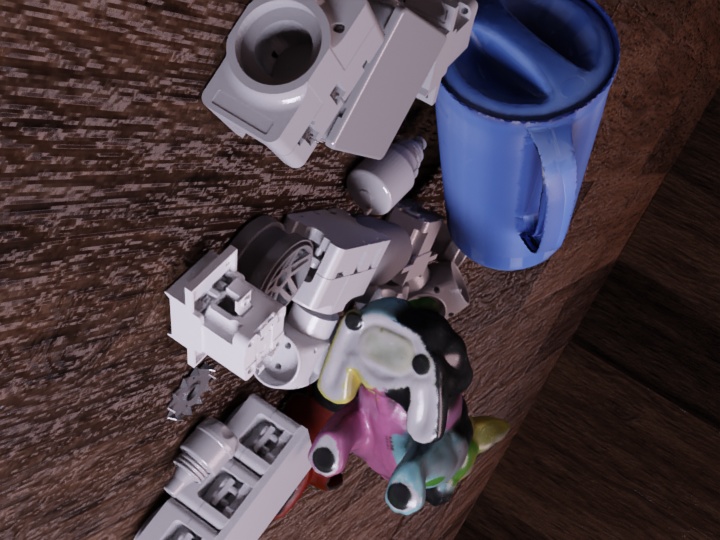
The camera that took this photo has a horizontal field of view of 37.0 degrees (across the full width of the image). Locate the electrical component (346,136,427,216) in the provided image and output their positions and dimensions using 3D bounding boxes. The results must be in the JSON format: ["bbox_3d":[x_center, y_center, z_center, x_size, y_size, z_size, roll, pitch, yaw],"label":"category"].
[{"bbox_3d":[0.024,-0.074,0.800,0.078,0.040,0.040,-46,160,-34],"label":"electrical component"}]

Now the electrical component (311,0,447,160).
[{"bbox_3d":[0.000,-0.118,0.641,0.099,0.048,0.100,-61,163,11],"label":"electrical component"}]

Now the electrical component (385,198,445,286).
[{"bbox_3d":[0.039,-0.026,0.929,0.081,0.042,0.063,-23,138,-64],"label":"electrical component"}]

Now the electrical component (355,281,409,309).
[{"bbox_3d":[0.015,0.031,0.959,0.043,0.043,0.062,-34,152,-54],"label":"electrical component"}]

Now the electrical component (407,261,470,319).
[{"bbox_3d":[0.051,0.013,0.995,0.079,0.077,0.044,58,18,-32],"label":"electrical component"}]

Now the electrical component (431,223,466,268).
[{"bbox_3d":[0.079,-0.026,1.031,0.040,0.046,0.040,-51,161,-24],"label":"electrical component"}]

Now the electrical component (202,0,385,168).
[{"bbox_3d":[-0.035,-0.108,0.560,0.089,0.050,0.056,-57,163,-2],"label":"electrical component"}]

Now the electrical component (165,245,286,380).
[{"bbox_3d":[-0.080,0.030,0.652,0.042,0.064,0.081,-46,160,-32],"label":"electrical component"}]

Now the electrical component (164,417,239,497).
[{"bbox_3d":[-0.119,0.139,0.787,0.061,0.035,0.035,-48,161,-23],"label":"electrical component"}]

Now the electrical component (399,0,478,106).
[{"bbox_3d":[0.045,-0.156,0.716,0.063,0.042,0.081,-47,161,-37],"label":"electrical component"}]

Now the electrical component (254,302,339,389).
[{"bbox_3d":[-0.041,0.046,0.826,0.079,0.043,0.077,-64,162,17],"label":"electrical component"}]

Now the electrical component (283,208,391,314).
[{"bbox_3d":[-0.025,-0.006,0.765,0.055,0.050,0.089,-64,162,17],"label":"electrical component"}]

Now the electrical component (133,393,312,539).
[{"bbox_3d":[-0.107,0.180,0.843,0.150,0.062,0.089,-52,163,-20],"label":"electrical component"}]

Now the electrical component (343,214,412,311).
[{"bbox_3d":[0.000,0.000,0.858,0.079,0.044,0.077,-62,163,15],"label":"electrical component"}]
